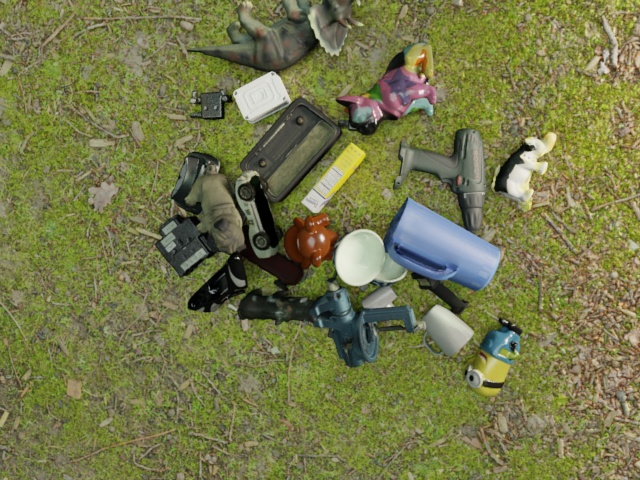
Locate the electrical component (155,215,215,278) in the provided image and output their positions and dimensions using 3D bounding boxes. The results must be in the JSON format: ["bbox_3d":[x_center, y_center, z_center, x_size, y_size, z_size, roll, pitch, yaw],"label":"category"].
[{"bbox_3d":[-0.327,0.006,1.302,0.115,0.058,0.134,-36,88,6],"label":"electrical component"}]

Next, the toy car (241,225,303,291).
[{"bbox_3d":[-0.131,0.042,1.280,0.202,0.053,0.089,30,82,6],"label":"toy car"}]

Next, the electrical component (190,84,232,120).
[{"bbox_3d":[-0.262,-0.327,1.279,0.102,0.045,0.078,5,93,7],"label":"electrical component"}]

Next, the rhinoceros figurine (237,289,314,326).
[{"bbox_3d":[-0.098,0.156,1.255,0.190,0.112,0.073,1,91,15],"label":"rhinoceros figurine"}]

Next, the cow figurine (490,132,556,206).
[{"bbox_3d":[0.449,-0.169,1.189,0.098,0.068,0.167,25,95,11],"label":"cow figurine"}]

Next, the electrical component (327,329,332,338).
[{"bbox_3d":[0.043,0.197,1.269,0.119,0.048,0.074,16,94,7],"label":"electrical component"}]

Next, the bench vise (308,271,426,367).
[{"bbox_3d":[0.105,0.173,1.168,0.241,0.129,0.223,-8,100,23],"label":"bench vise"}]

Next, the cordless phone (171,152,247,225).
[{"bbox_3d":[-0.249,-0.119,1.284,0.184,0.089,0.146,21,95,-6],"label":"cordless phone"}]

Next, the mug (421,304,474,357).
[{"bbox_3d":[0.279,0.207,1.231,0.107,0.081,0.109,48,126,12],"label":"mug"}]

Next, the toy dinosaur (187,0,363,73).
[{"bbox_3d":[-0.089,-0.457,1.220,0.405,0.131,0.192,-28,89,14],"label":"toy dinosaur"}]

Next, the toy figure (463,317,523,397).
[{"bbox_3d":[0.397,0.269,1.213,0.089,0.082,0.180,31,94,6],"label":"toy figure"}]

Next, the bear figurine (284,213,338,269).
[{"bbox_3d":[-0.006,-0.002,1.174,0.132,0.196,0.120,-14,89,-22],"label":"bear figurine"}]

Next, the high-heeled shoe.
[{"bbox_3d":[-0.241,0.098,1.222,0.145,0.248,0.086,-11,63,-12],"label":"high-heeled shoe"}]

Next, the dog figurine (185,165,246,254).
[{"bbox_3d":[-0.217,-0.068,1.170,0.121,0.191,0.172,-24,110,-14],"label":"dog figurine"}]

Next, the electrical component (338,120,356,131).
[{"bbox_3d":[0.088,-0.285,1.248,0.094,0.021,0.063,3,94,8],"label":"electrical component"}]

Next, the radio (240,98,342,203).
[{"bbox_3d":[-0.069,-0.209,1.247,0.131,0.073,0.229,43,97,3],"label":"radio"}]

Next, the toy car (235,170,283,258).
[{"bbox_3d":[-0.139,-0.058,1.207,0.056,0.073,0.201,-9,105,28],"label":"toy car"}]

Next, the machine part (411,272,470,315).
[{"bbox_3d":[0.274,0.117,1.227,0.139,0.084,0.039,38,73,-5],"label":"machine part"}]

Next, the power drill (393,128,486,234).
[{"bbox_3d":[0.270,-0.138,1.205,0.207,0.086,0.231,7,93,11],"label":"power drill"}]

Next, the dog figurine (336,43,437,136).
[{"bbox_3d":[0.142,-0.330,1.184,0.219,0.108,0.191,-6,87,2],"label":"dog figurine"}]
